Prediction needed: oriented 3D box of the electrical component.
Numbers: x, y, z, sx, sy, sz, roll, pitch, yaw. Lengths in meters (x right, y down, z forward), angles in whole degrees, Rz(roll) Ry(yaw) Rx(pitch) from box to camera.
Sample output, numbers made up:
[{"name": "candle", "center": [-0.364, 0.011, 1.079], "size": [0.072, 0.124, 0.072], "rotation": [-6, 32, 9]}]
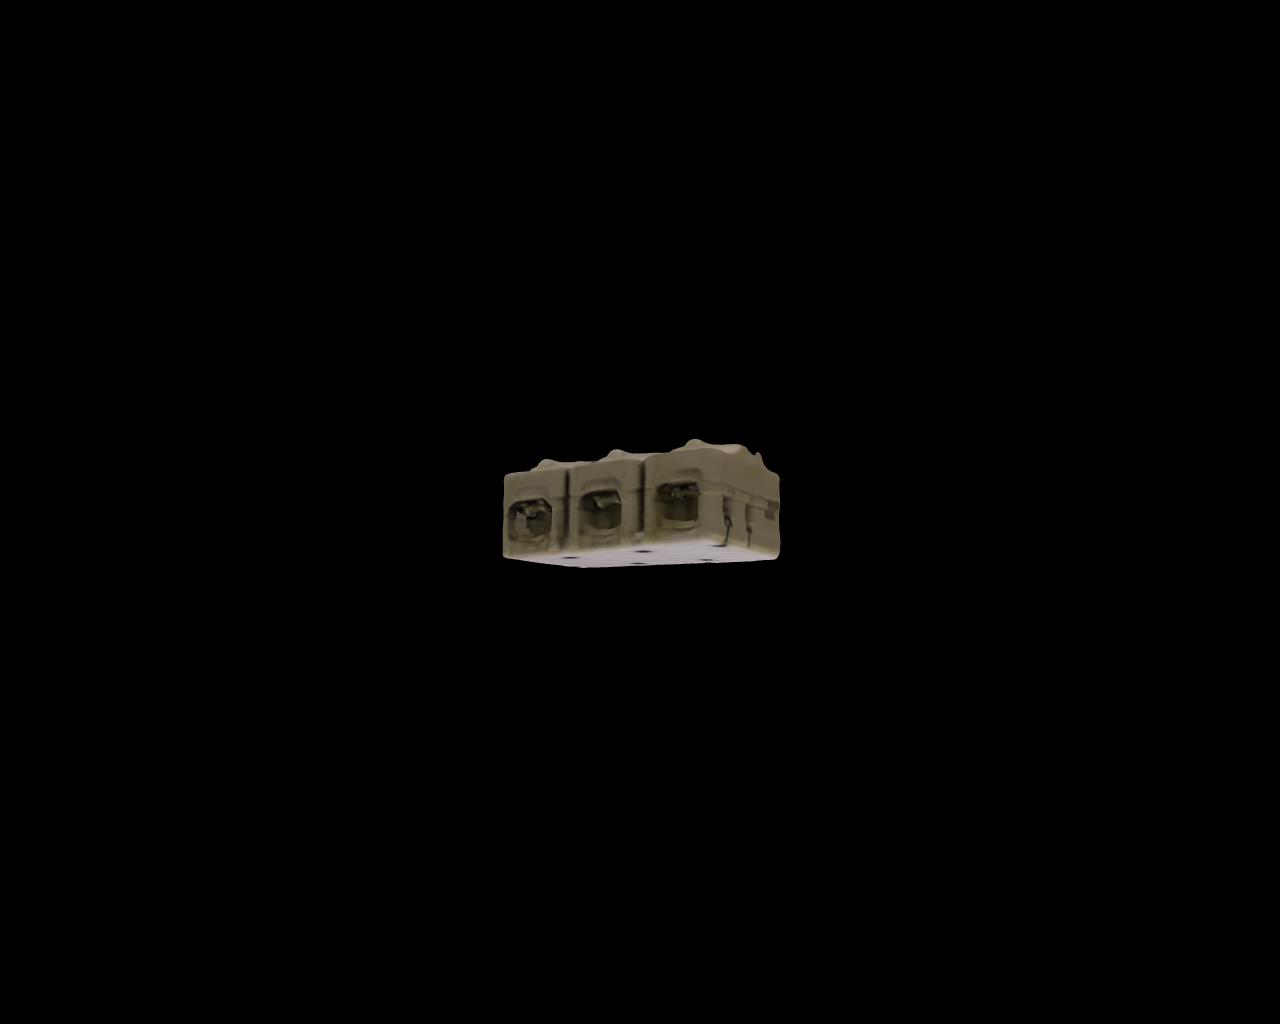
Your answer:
[{"name": "electrical component", "center": [0.001, -0.003, 0.650], "size": [0.150, 0.061, 0.089], "rotation": [-5, -10, 32]}]
